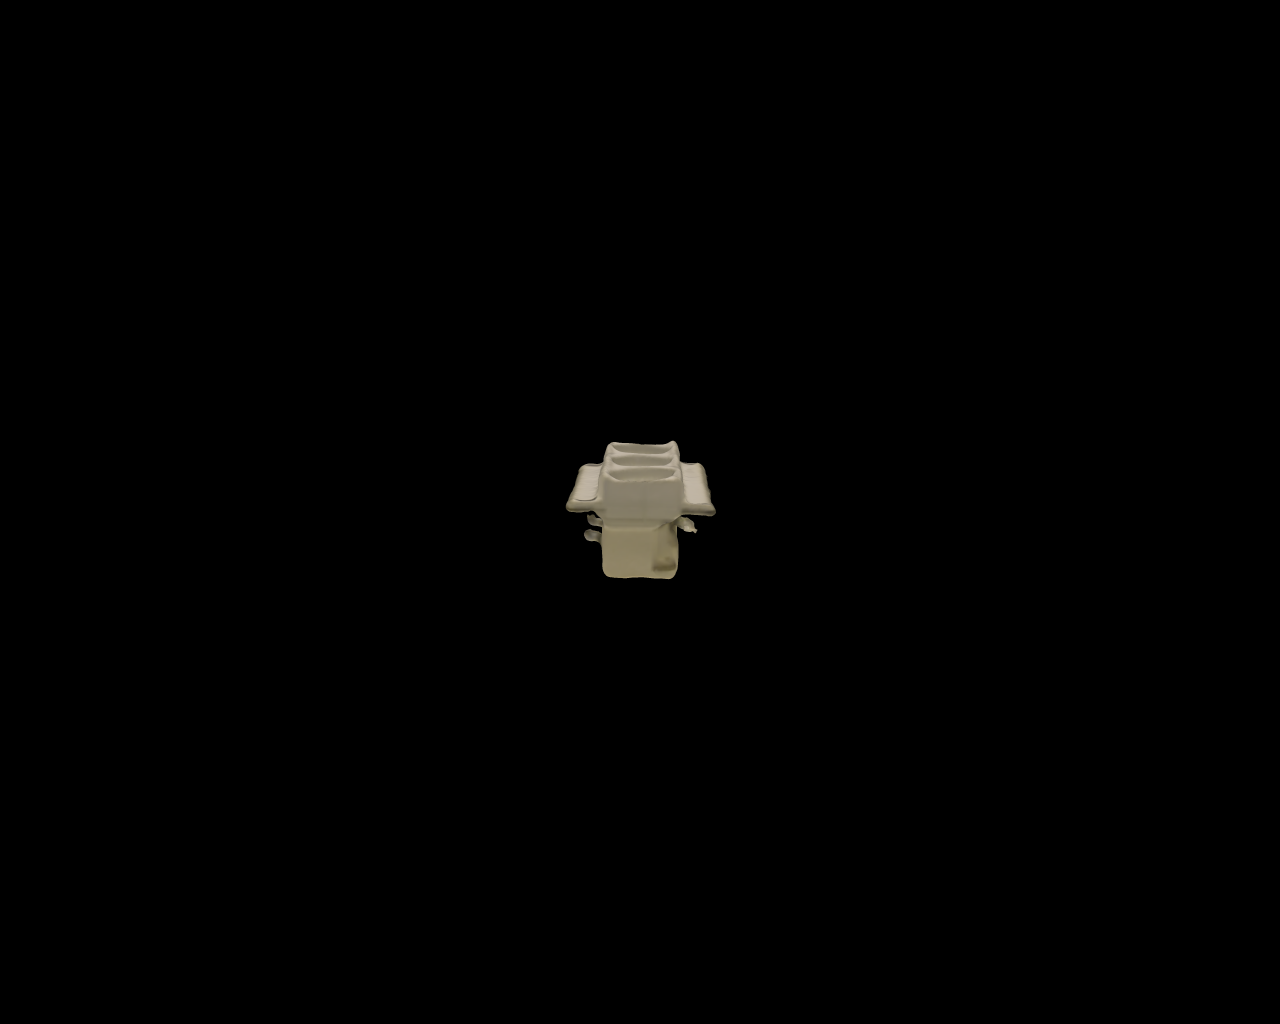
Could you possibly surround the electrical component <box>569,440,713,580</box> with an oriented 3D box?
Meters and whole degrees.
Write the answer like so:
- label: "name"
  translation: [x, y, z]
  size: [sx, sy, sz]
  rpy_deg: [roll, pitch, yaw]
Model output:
- label: "electrical component"
  translation: [0.001, -0.003, 0.650]
  size: [0.079, 0.063, 0.121]
  rpy_deg: [0, 13, 0]
